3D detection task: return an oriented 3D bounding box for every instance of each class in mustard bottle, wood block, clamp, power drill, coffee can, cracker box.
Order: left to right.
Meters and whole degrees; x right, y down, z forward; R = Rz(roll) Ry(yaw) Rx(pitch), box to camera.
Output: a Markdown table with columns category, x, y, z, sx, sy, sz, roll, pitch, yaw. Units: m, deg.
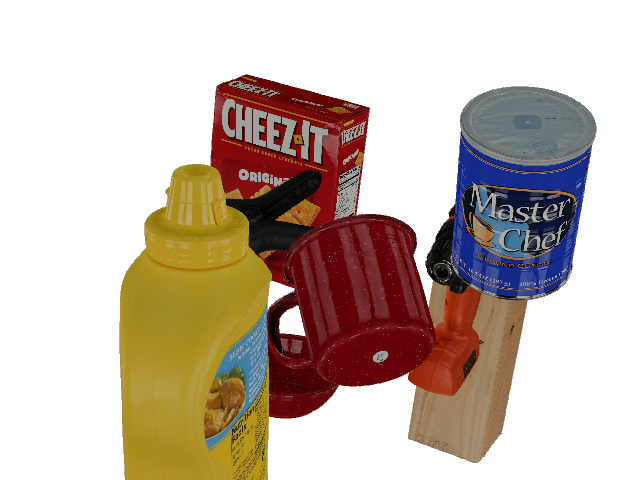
| category | x | y | z | sx | sy | sz | roll | pitch | yaw |
| --- | --- | --- | --- | --- | --- | --- | --- | --- | --- |
| mustard bottle | -0.051 | 0.061 | 0.447 | 0.058 | 0.192 | 0.096 | 9 | 25 | 14 |
| clamp | -0.060 | -0.020 | 0.968 | 0.171 | 0.039 | 0.120 | -3 | 33 | -7 |
| cracker box | -0.043 | -0.060 | 1.198 | 0.164 | 0.214 | 0.072 | 18 | 28 | 24 |
| power drill | 0.134 | 0.055 | 1.048 | 0.057 | 0.188 | 0.184 | 19 | 28 | 18 |
| wood block | 0.169 | 0.132 | 1.208 | 0.090 | 0.206 | 0.090 | 16 | 22 | 23 |
| coffee can | 0.159 | -0.038 | 0.857 | 0.103 | 0.140 | 0.103 | -1 | 39 | 1 |

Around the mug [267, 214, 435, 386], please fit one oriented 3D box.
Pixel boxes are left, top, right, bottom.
| category | x | y | z | sx | sy | sz | roll | pitch | yaw |
| --- | --- | --- | --- | --- | --- | --- | --- | --- | --- |
| mug | 0.017 | 0.047 | 0.701 | 0.117 | 0.081 | 0.093 | -22 | -34 | 12 |

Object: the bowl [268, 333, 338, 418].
| category | x | y | z | sx | sy | sz | roll | pitch | yaw |
| --- | --- | --- | --- | --- | --- | --- | --- | --- | --- |
| bowl | -0.046 | 0.176 | 1.339 | 0.162 | 0.055 | 0.162 | 3 | 22 | -2 |
